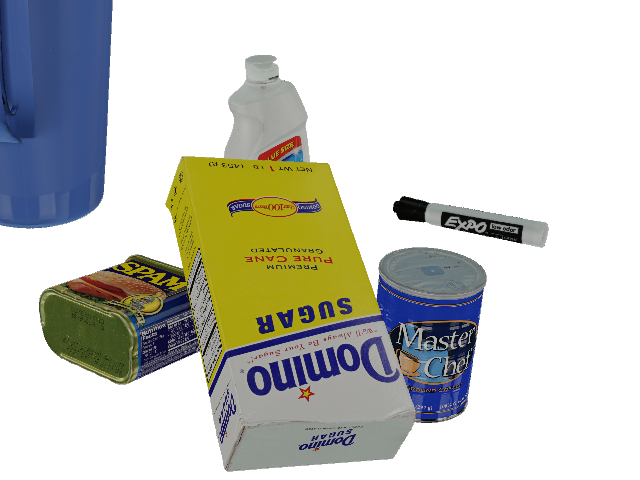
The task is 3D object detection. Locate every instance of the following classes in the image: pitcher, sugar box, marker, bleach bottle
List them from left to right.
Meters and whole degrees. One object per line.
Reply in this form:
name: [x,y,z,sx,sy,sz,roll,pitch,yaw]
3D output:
pitcher: [-0.215,-0.131,0.773,0.145,0.243,0.148,27,34,37]
bleach bottle: [-0.058,-0.053,1.039,0.102,0.251,0.068,-16,28,-26]
sugar box: [-0.020,0.032,0.563,0.093,0.176,0.048,0,-43,-23]
marker: [0.112,-0.015,0.814,0.121,0.020,0.020,12,5,25]

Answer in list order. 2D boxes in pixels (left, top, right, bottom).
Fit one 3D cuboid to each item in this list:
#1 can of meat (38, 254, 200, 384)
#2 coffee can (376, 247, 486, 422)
can of meat: [-0.133,0.054,0.745,0.102,0.057,0.083,16,24,36]
coffee can: [0.102,0.091,1.041,0.103,0.140,0.103,4,24,-2]
